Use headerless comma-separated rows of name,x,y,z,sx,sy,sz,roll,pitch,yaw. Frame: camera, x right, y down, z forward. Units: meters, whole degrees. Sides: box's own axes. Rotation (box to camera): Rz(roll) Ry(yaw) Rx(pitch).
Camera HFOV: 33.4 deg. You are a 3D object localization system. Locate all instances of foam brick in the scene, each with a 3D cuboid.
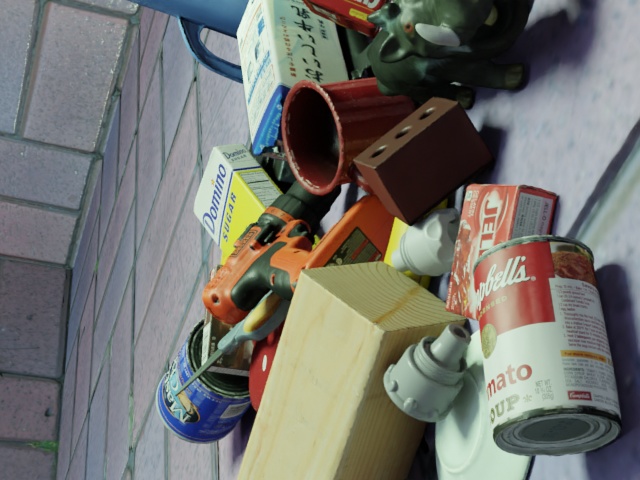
foam brick,0.072,-0.057,0.755,0.078,0.051,0.053,-38,19,-5

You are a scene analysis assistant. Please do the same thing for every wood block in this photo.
wood block,0.017,0.129,0.775,0.090,0.090,0.206,35,116,38

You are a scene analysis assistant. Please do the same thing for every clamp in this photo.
clamp,0.041,-0.146,0.984,0.210,0.036,0.164,177,103,-70

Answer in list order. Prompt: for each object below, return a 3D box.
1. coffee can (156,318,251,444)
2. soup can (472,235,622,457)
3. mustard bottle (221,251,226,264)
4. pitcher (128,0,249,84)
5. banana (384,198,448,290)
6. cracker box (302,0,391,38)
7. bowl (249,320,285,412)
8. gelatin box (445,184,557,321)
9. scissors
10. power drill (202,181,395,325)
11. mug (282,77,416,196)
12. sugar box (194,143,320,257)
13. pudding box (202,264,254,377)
coffee can,-0.118,0.157,1.197,0.140,0.102,0.103,125,150,-53
soup can,0.121,0.058,0.574,0.069,0.068,0.102,126,148,-54
mustard bottle,-0.091,0.040,1.252,0.096,0.058,0.192,-151,73,-69
pitcher,-0.094,-0.267,1.128,0.145,0.242,0.149,117,163,-47
banana,0.064,0.013,0.822,0.070,0.037,0.198,-124,47,-65
cracker box,0.053,-0.276,0.849,0.164,0.072,0.214,-66,-2,-81
bowl,-0.029,0.121,1.020,0.162,0.055,0.162,-170,90,-72
gelatin box,0.114,0.009,0.684,0.073,0.030,0.089,-169,89,-72
scissors,-0.080,0.083,1.046,0.202,0.016,0.096,-36,28,46
power drill,-0.006,0.001,0.932,0.184,0.057,0.188,-53,22,-19
mug,0.032,-0.081,0.863,0.117,0.081,0.093,54,143,35
sugar box,-0.065,-0.011,1.106,0.176,0.048,0.093,48,132,31
pudding box,-0.076,0.088,1.129,0.039,0.090,0.113,141,136,-66
